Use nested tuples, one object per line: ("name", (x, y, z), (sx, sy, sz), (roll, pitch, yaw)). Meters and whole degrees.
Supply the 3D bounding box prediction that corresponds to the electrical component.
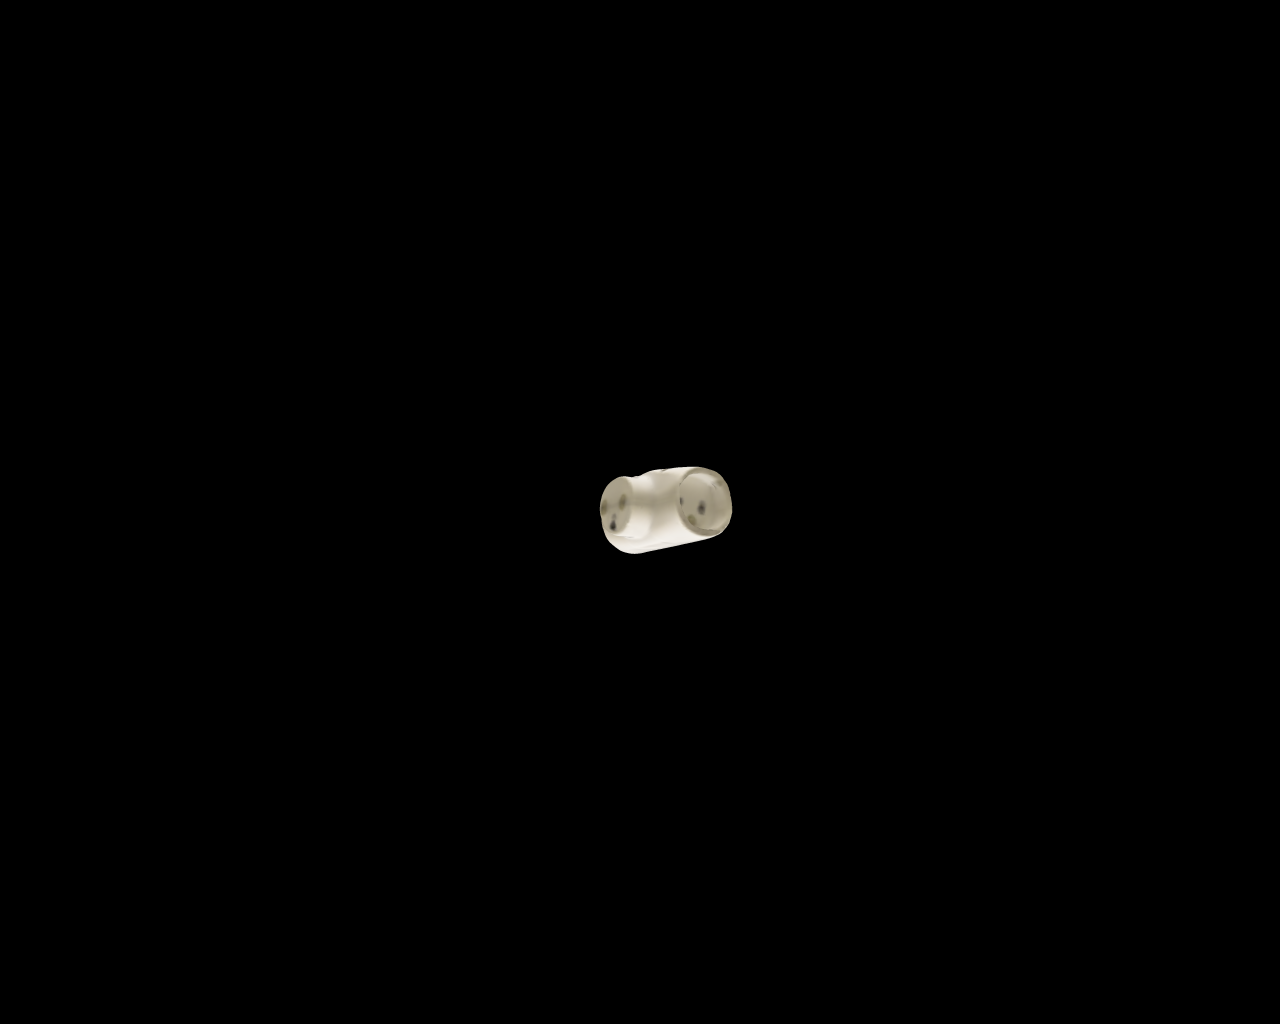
("electrical component", (0.001, -0.003, 0.650), (0.079, 0.043, 0.077), (8, -14, -35))
